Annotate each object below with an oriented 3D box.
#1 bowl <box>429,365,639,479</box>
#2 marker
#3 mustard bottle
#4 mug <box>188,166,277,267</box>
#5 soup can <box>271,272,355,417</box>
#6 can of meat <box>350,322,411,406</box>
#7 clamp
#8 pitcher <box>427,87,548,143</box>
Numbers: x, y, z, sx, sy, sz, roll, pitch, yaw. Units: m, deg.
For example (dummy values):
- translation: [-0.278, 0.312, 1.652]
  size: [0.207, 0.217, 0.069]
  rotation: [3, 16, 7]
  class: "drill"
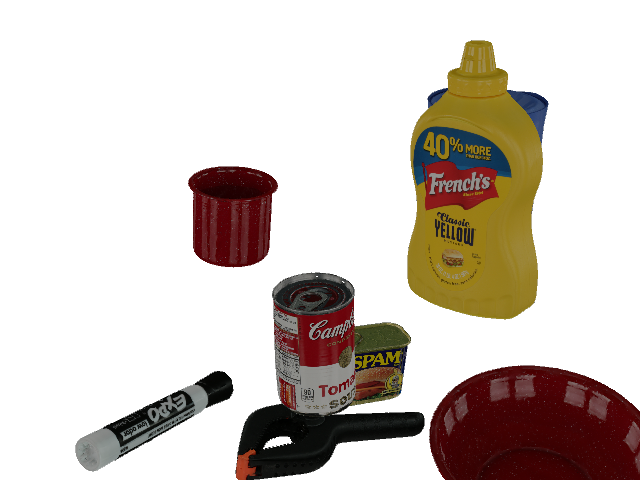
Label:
- translation: [0.158, 0.162, 0.768]
  size: [0.162, 0.055, 0.162]
  rotation: [-1, 35, 0]
  class: "bowl"
- translation: [-0.090, 0.100, 0.607]
  size: [0.020, 0.020, 0.120]
  rotation: [0, 12, 33]
  class: "marker"
- translation: [0.109, -0.045, 0.754]
  size: [0.096, 0.192, 0.058]
  rotation: [17, 28, 38]
  class: "mustard bottle"
- translation: [-0.091, -0.029, 1.135]
  size: [0.093, 0.081, 0.117]
  rotation: [7, 26, 6]
  class: "mug"
- translation: [-0.005, 0.087, 0.894]
  size: [0.068, 0.102, 0.068]
  rotation: [-2, 25, 1]
  class: "soup can"
- translation: [0.059, 0.157, 1.353]
  size: [0.102, 0.084, 0.057]
  rotation: [-5, 27, -22]
  class: "can of meat"
- translation: [-0.003, 0.190, 1.079]
  size: [0.165, 0.036, 0.209]
  rotation: [20, 28, 26]
  class: "clamp"
- translation: [0.181, -0.048, 1.225]
  size: [0.149, 0.243, 0.145]
  rotation: [-9, 24, -21]
  class: "pitcher"
